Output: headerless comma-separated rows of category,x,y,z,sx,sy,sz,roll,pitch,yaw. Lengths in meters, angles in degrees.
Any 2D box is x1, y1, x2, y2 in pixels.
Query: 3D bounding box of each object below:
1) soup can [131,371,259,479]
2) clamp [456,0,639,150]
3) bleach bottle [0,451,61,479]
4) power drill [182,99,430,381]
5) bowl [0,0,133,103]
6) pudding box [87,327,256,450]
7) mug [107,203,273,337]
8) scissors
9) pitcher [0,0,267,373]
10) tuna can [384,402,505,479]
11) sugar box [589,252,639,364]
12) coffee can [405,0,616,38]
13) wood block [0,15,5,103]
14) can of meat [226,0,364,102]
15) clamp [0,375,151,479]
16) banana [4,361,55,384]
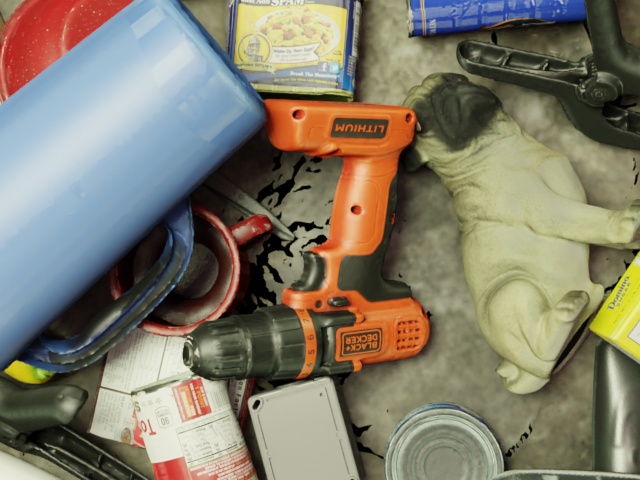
soup can,-0.082,0.141,0.724,0.068,0.068,0.102,-18,88,5
clamp,0.192,-0.118,0.721,0.171,0.120,0.039,25,56,-19
bleach bottle,-0.222,0.203,0.778,0.251,0.068,0.102,15,85,4
power drill,-0.005,0.001,0.715,0.184,0.057,0.188,-4,103,-32
bowl,-0.142,-0.123,0.752,0.161,0.055,0.162,8,71,-24
pudding box,-0.106,0.111,0.782,0.113,0.039,0.090,13,89,4
mug,-0.085,0.015,0.763,0.117,0.081,0.093,-33,84,4
scissors,-0.117,-0.050,0.804,0.096,0.016,0.202,-39,83,4
pitcher,-0.148,-0.033,0.668,0.243,0.149,0.145,-39,72,5
tuna can,0.088,0.160,0.760,0.086,0.033,0.086,0,86,6
sugar box,0.279,0.072,0.716,0.176,0.048,0.093,35,91,-14
coffee can,0.127,-0.198,0.743,0.140,0.103,0.103,-4,86,6
wood block,-0.263,-0.097,0.786,0.091,0.090,0.206,-24,84,3
can of meat,-0.019,-0.145,0.779,0.102,0.057,0.084,4,89,6
clamp,-0.202,0.135,0.759,0.210,0.164,0.036,10,54,36
banana,-0.253,0.046,0.789,0.198,0.070,0.037,38,55,19
